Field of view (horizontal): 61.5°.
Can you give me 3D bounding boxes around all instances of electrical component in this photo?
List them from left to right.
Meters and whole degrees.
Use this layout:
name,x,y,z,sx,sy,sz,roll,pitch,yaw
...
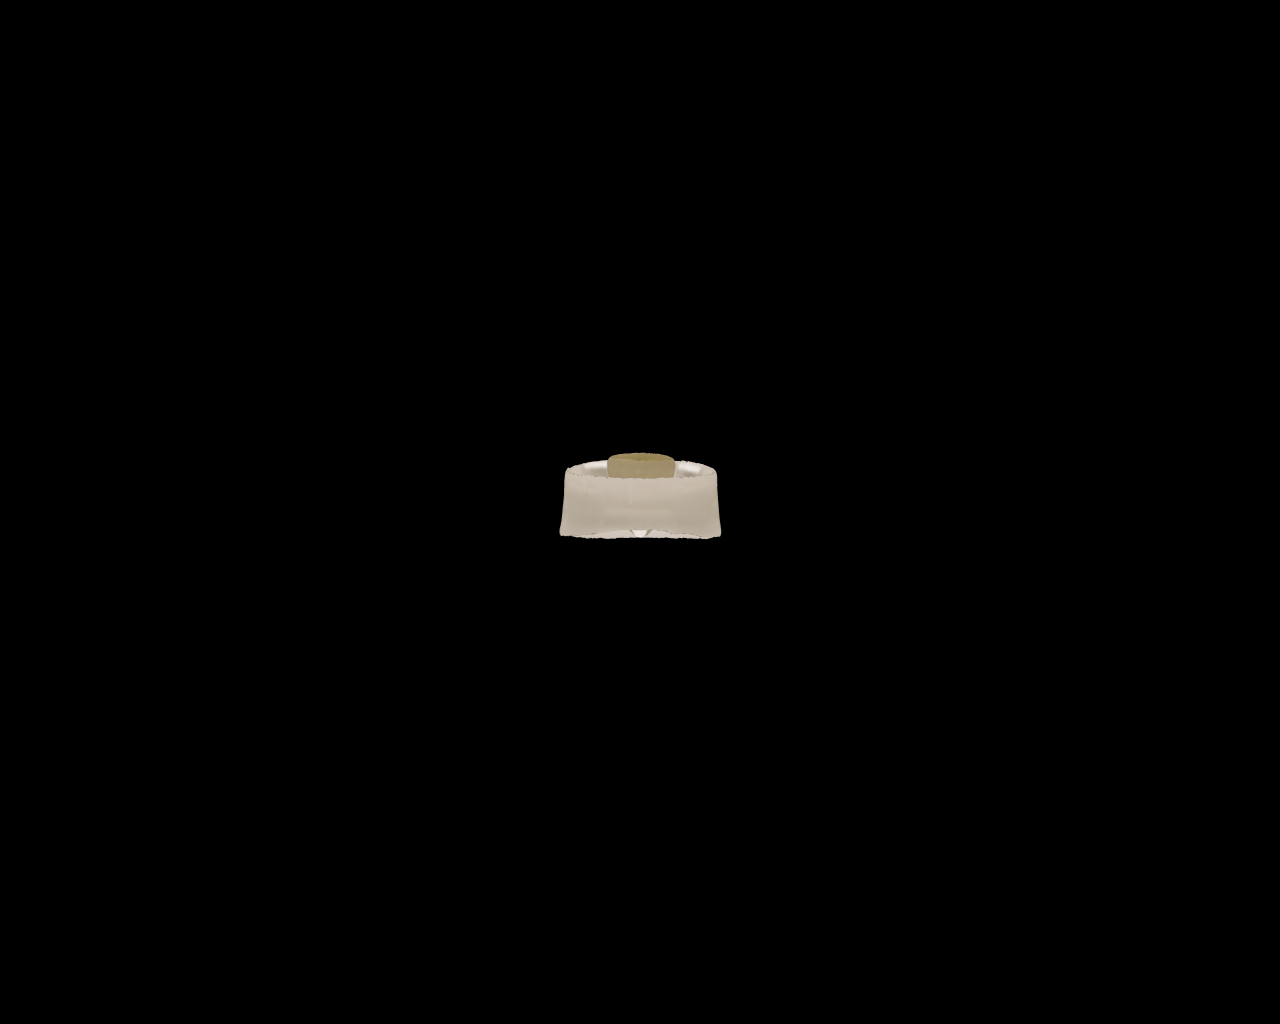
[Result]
name,x,y,z,sx,sy,sz,roll,pitch,yaw
electrical component,0.001,-0.003,0.650,0.099,0.064,0.099,0,10,0
